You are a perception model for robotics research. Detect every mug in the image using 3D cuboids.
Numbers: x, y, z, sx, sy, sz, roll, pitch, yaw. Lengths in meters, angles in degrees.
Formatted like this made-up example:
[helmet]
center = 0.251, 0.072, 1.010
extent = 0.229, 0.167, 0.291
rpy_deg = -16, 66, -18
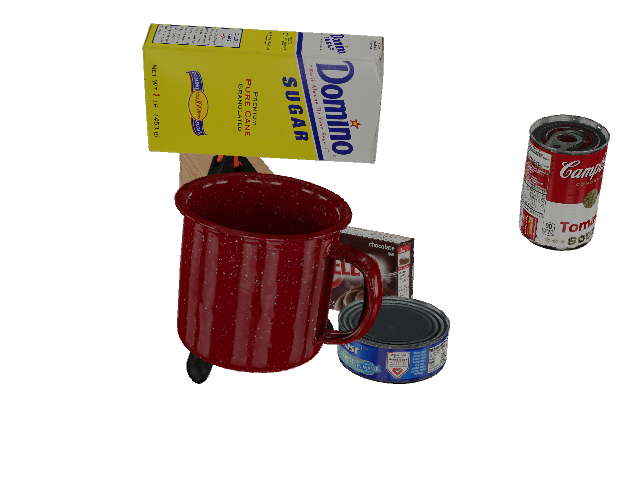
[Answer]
[mug]
center = -0.023, 0.020, 0.566
extent = 0.117, 0.081, 0.093
rpy_deg = 14, 24, 17

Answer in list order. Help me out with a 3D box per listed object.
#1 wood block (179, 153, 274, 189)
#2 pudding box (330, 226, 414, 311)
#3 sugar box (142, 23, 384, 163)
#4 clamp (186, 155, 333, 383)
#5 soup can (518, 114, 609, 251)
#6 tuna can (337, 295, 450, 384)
[wood block]
center = -0.105, -0.045, 1.319
extent = 0.090, 0.090, 0.206
rpy_deg = -7, 30, -21
[pudding box]
center = 0.048, 0.034, 1.167
extent = 0.114, 0.090, 0.039
rpy_deg = 9, 19, 35
[sugar box]
center = -0.042, -0.110, 0.807
extent = 0.176, 0.093, 0.048
rpy_deg = 4, 37, 2
[clamp]
center = -0.061, 0.019, 0.997
extent = 0.164, 0.210, 0.036
rpy_deg = -4, -1, -40
[soup can]
center = 0.214, -0.050, 0.943
extent = 0.068, 0.102, 0.068
rpy_deg = 0, 33, 0
[tuna can]
center = 0.055, 0.075, 0.818
extent = 0.086, 0.034, 0.086
rpy_deg = 2, 22, -1
